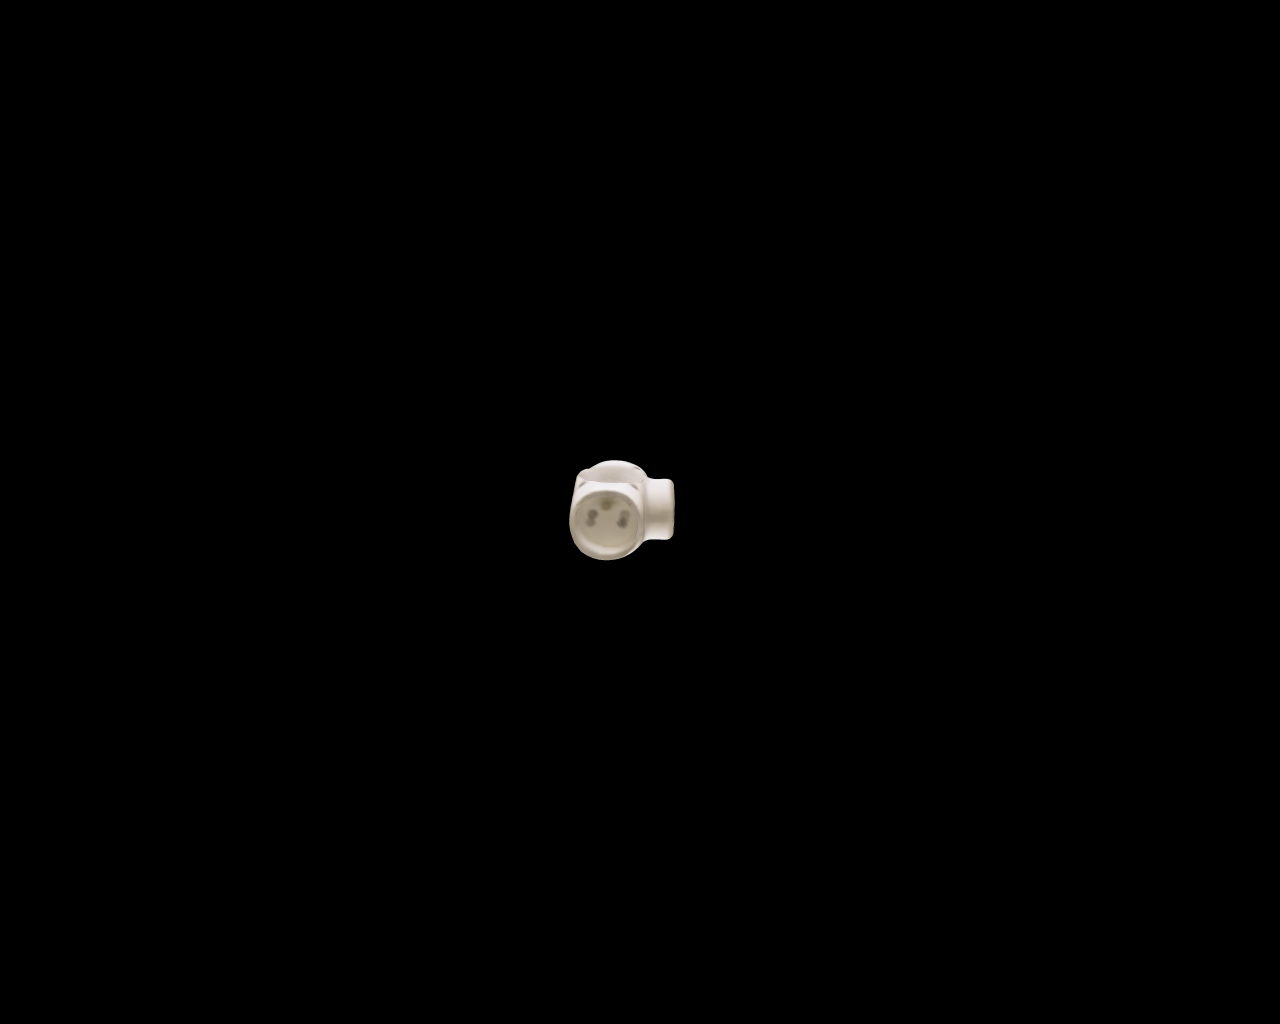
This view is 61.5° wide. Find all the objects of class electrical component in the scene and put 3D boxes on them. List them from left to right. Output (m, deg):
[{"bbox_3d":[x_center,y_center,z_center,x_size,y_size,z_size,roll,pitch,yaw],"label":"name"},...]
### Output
[{"bbox_3d":[0.001,-0.003,0.650,0.079,0.044,0.077,1,16,4],"label":"electrical component"}]
